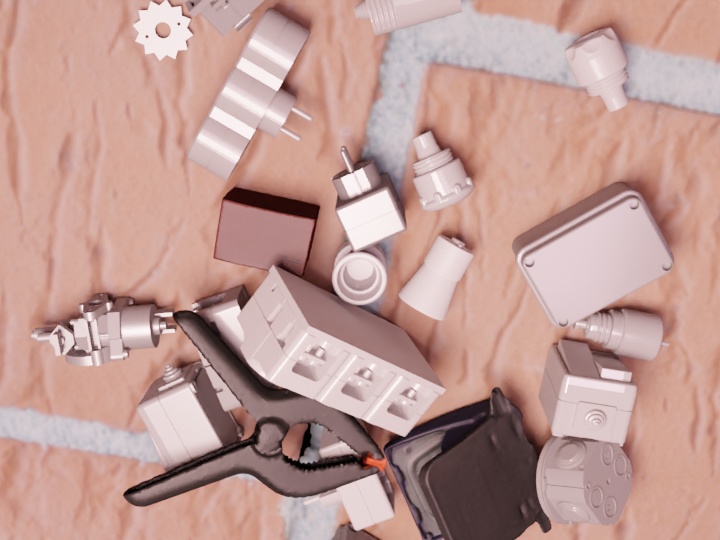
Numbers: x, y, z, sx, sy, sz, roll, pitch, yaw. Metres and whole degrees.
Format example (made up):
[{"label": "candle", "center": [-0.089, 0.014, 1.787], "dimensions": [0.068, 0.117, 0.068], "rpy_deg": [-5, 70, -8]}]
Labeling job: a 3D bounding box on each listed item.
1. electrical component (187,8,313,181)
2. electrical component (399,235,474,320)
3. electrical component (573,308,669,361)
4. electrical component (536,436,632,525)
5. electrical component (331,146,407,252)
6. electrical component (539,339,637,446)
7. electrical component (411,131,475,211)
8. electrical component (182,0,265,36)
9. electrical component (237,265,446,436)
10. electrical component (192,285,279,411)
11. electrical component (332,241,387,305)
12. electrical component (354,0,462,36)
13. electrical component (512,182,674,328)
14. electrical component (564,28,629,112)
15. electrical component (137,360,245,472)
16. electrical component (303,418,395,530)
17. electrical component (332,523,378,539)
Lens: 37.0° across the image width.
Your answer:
[{"label": "electrical component", "center": [-0.074, -0.130, 0.860], "dimensions": [0.074, 0.052, 0.138], "rpy_deg": [30, 104, -7]}, {"label": "electrical component", "center": [0.067, 0.004, 0.902], "dimensions": [0.044, 0.044, 0.065], "rpy_deg": [28, 99, -7]}, {"label": "electrical component", "center": [0.220, 0.052, 0.913], "dimensions": [0.078, 0.040, 0.040], "rpy_deg": [11, 105, -2]}, {"label": "electrical component", "center": [0.193, 0.180, 0.925], "dimensions": [0.051, 0.080, 0.080], "rpy_deg": [-5, 111, 46]}, {"label": "electrical component", "center": [0.001, -0.064, 0.871], "dimensions": [0.047, 0.065, 0.076], "rpy_deg": [-23, 104, 7]}, {"label": "electrical component", "center": [0.191, 0.102, 0.898], "dimensions": [0.062, 0.096, 0.061], "rpy_deg": [9, 105, -1]}, {"label": "electrical component", "center": [0.062, -0.082, 0.877], "dimensions": [0.048, 0.048, 0.062], "rpy_deg": [-23, 97, 7]}, {"label": "electrical component", "center": [-0.083, -0.242, 0.819], "dimensions": [0.121, 0.078, 0.063], "rpy_deg": [-39, 131, 11]}, {"label": "electrical component", "center": [-0.018, 0.070, 0.866], "dimensions": [0.150, 0.089, 0.061], "rpy_deg": [28, 107, -36]}, {"label": "electrical component", "center": [-0.103, 0.065, 0.916], "dimensions": [0.056, 0.050, 0.089], "rpy_deg": [-20, 105, 6]}, {"label": "electrical component", "center": [0.000, 0.000, 0.894], "dimensions": [0.045, 0.055, 0.045], "rpy_deg": [0, 106, 1]}, {"label": "electrical component", "center": [0.035, -0.212, 0.840], "dimensions": [0.081, 0.043, 0.043], "rpy_deg": [-14, 105, 5]}, {"label": "electrical component", "center": [0.191, -0.012, 0.887], "dimensions": [0.113, 0.057, 0.078], "rpy_deg": [-30, 103, 9]}, {"label": "electrical component", "center": [0.193, -0.157, 0.854], "dimensions": [0.043, 0.043, 0.062], "rpy_deg": [-27, 105, 8]}, {"label": "electrical component", "center": [-0.151, 0.126, 0.927], "dimensions": [0.061, 0.061, 0.096], "rpy_deg": [-25, 103, 9]}, {"label": "electrical component", "center": [-0.019, 0.185, 0.950], "dimensions": [0.076, 0.047, 0.083], "rpy_deg": [-22, 103, 7]}, {"label": "electrical component", "center": [0.014, 0.294, 0.949], "dimensions": [0.109, 0.108, 0.056], "rpy_deg": [32, 106, -8]}]
